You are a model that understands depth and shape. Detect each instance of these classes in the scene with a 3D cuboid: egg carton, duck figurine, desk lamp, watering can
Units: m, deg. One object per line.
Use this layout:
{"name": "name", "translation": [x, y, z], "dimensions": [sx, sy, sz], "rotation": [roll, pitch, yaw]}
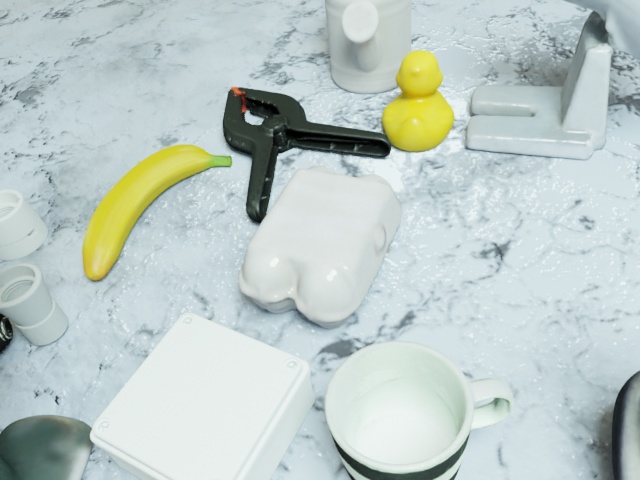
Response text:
{"name": "egg carton", "translation": [0.004, 0.002, 0.480], "dimensions": [0.107, 0.069, 0.150], "rotation": [12, 50, 19]}
{"name": "duck figurine", "translation": [0.102, -0.152, 0.598], "dimensions": [0.077, 0.086, 0.104], "rotation": [5, 48, 14]}
{"name": "desk lamp", "translation": [0.245, -0.182, 0.517], "dimensions": [0.203, 0.214, 0.118], "rotation": [6, 49, 14]}
{"name": "watering can", "translation": [0.055, -0.269, 0.639], "dimensions": [0.101, 0.194, 0.172], "rotation": [-15, 47, -5]}

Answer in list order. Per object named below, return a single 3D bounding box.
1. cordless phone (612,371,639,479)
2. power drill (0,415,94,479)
{"name": "cordless phone", "translation": [0.237, 0.088, 0.285], "dimensions": [0.147, 0.185, 0.094], "rotation": [0, 47, 9]}
{"name": "power drill", "translation": [-0.214, 0.100, 0.326], "dimensions": [0.075, 0.209, 0.229], "rotation": [-1, 47, 8]}
